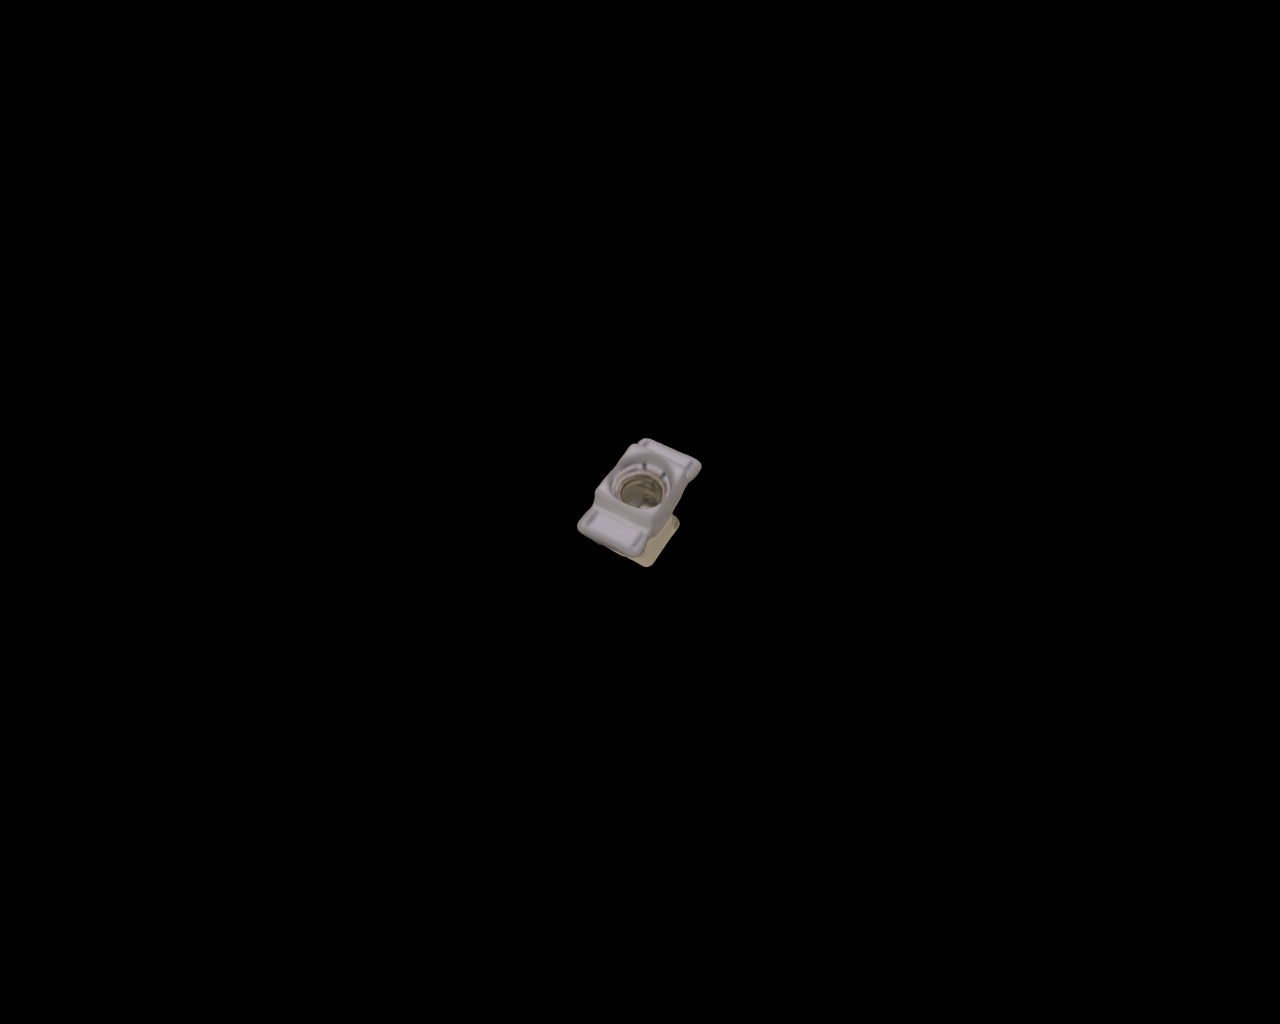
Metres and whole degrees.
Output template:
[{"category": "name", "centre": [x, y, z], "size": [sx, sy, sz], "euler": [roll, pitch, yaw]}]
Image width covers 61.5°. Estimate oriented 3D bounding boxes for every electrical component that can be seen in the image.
[{"category": "electrical component", "centre": [0.001, -0.003, 0.650], "size": [0.042, 0.081, 0.063], "euler": [27, -32, 18]}]
